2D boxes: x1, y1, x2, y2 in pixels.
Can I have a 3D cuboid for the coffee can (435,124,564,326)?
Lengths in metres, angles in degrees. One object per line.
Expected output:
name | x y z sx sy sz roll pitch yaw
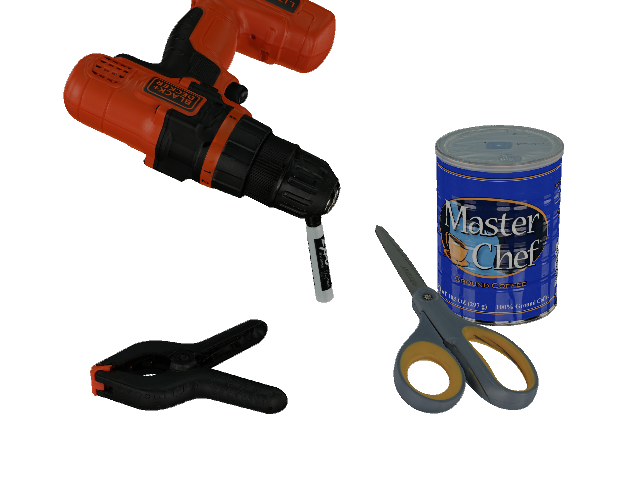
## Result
coffee can | 0.147 -0.014 0.887 0.103 0.140 0.103 -3 23 1

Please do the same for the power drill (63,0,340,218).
power drill | -0.052 -0.105 0.717 0.184 0.057 0.187 26 42 1

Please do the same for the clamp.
clamp | -0.116 0.111 0.956 0.171 0.039 0.120 3 26 -5

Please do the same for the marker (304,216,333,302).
marker | -0.003 0.010 1.101 0.020 0.121 0.020 -6 32 4

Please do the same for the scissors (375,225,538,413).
scissors | 0.059 0.051 0.705 0.096 0.016 0.202 -17 39 -28
